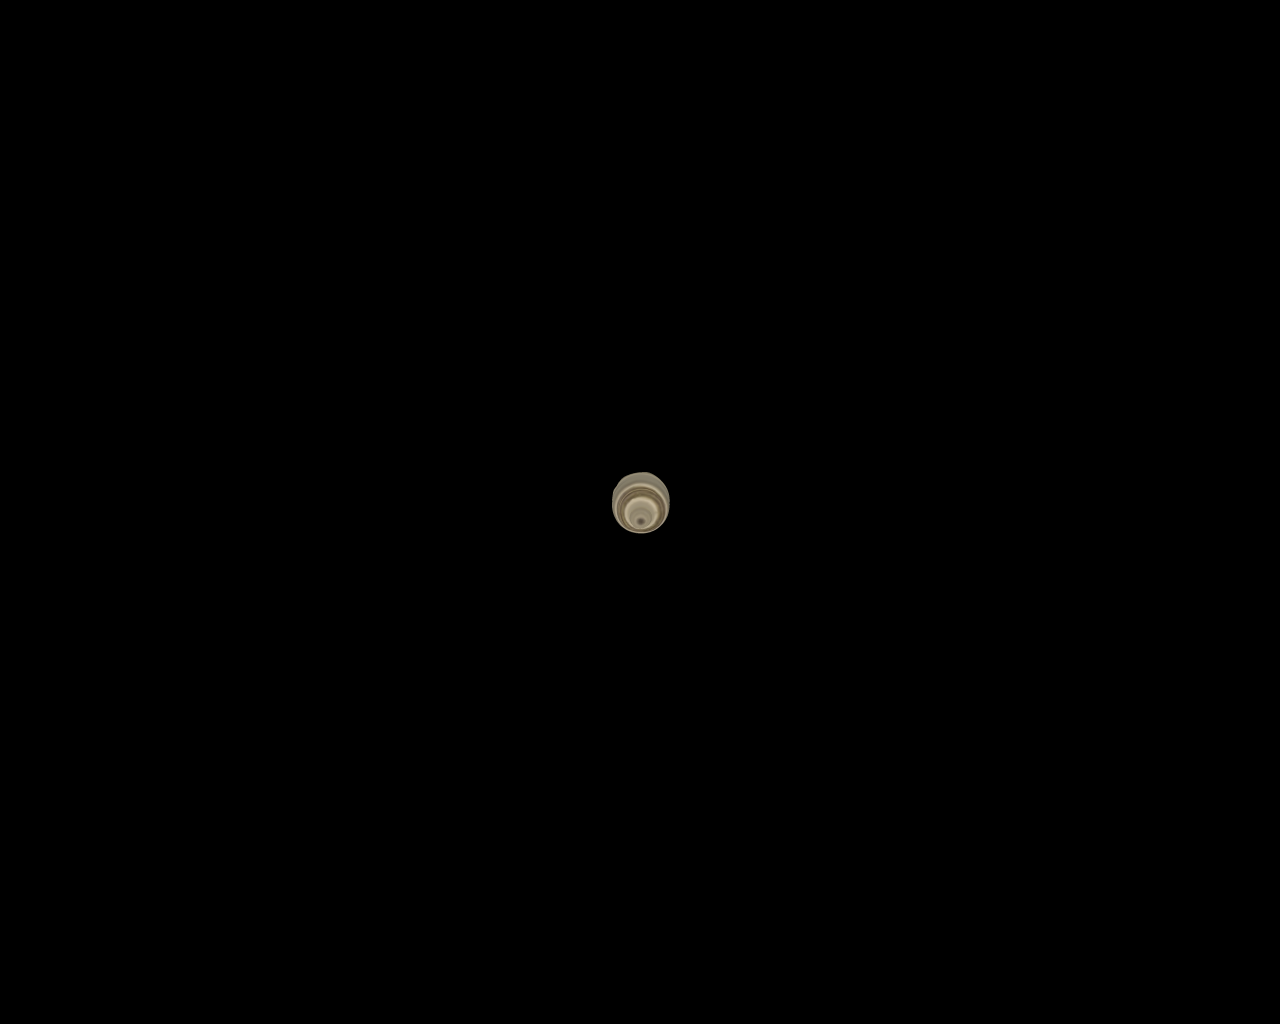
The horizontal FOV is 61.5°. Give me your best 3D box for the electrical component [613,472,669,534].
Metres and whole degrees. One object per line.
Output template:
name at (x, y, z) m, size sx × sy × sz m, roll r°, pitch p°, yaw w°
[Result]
electrical component at (0.001, -0.003, 0.650) m, size 0.035 × 0.035 × 0.061 m, roll 0°, pitch 16°, yaw 0°
